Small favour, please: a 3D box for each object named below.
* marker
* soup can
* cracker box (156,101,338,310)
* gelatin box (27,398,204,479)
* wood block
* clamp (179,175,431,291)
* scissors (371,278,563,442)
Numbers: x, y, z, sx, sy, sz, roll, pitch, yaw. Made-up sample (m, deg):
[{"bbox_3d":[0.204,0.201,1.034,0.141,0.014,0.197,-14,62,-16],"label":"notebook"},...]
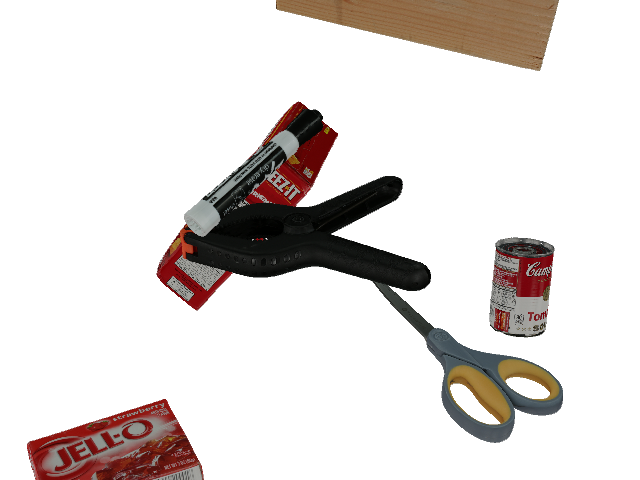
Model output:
[{"bbox_3d":[-0.041,-0.047,0.699,0.121,0.020,0.020,-44,22,-25],"label":"marker"},{"bbox_3d":[0.235,0.055,1.253,0.068,0.102,0.068,2,16,-1],"label":"soup can"},{"bbox_3d":[-0.084,-0.043,1.216,0.072,0.214,0.164,39,27,-9],"label":"cracker box"},{"bbox_3d":[-0.120,0.133,0.623,0.089,0.030,0.073,-15,27,-18],"label":"gelatin box"},{"bbox_3d":[0.077,-0.207,0.787,0.206,0.090,0.091,15,-27,9],"label":"wood block"},{"bbox_3d":[-0.014,-0.009,0.923,0.210,0.036,0.164,0,31,3],"label":"clamp"},{"bbox_3d":[0.111,0.080,0.804,0.096,0.016,0.202,-4,31,-13],"label":"scissors"}]
